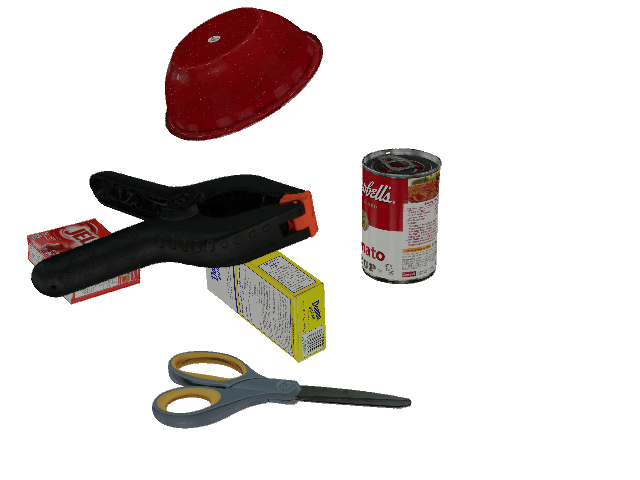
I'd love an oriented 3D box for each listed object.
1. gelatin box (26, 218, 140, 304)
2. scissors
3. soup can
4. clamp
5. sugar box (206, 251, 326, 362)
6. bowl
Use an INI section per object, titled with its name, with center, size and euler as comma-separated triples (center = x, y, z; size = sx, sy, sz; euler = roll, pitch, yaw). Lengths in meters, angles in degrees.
[gelatin box]
center = -0.221, 0.017, 0.995
size = 0.073, 0.030, 0.089
euler = -17, 40, -36
[scissors]
center = -0.042, 0.124, 0.809
size = 0.202, 0.016, 0.096
euler = 11, 33, 30
[soup can]
center = 0.070, -0.022, 0.929
size = 0.068, 0.102, 0.068
euler = 0, 24, 0
[clamp]
center = -0.091, -0.005, 0.653
size = 0.172, 0.039, 0.120
euler = -1, 41, 22
[sugar box]
center = -0.064, 0.051, 1.182
size = 0.048, 0.093, 0.176
euler = -23, 40, -29
[bowl]
center = -0.082, -0.162, 0.963
size = 0.162, 0.055, 0.162
euler = -20, 36, 15
